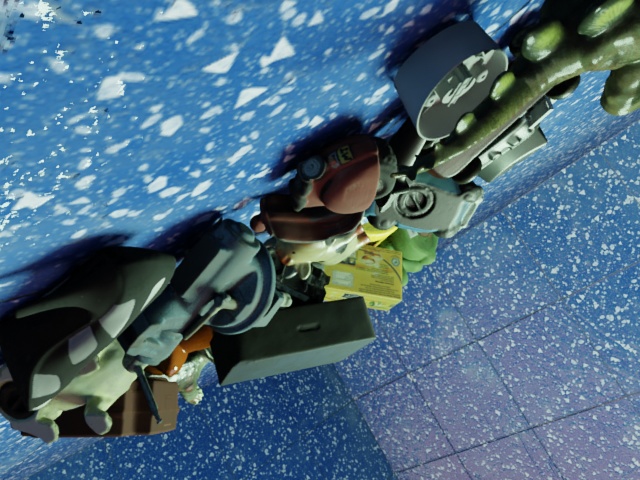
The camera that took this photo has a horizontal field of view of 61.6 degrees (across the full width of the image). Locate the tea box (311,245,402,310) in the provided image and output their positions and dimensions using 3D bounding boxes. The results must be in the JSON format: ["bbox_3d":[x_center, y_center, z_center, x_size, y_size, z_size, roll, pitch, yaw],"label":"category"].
[{"bbox_3d":[0.056,0.059,0.948,0.170,0.098,0.068,13,154,-14],"label":"tea box"}]

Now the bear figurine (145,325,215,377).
[{"bbox_3d":[-0.219,0.177,0.898,0.196,0.132,0.120,-33,131,-7],"label":"bear figurine"}]

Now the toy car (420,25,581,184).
[{"bbox_3d":[0.193,-0.148,0.595,0.089,0.053,0.202,33,114,-28],"label":"toy car"}]

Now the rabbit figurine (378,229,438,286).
[{"bbox_3d":[0.158,0.006,1.102,0.121,0.159,0.170,-34,-171,-37],"label":"rabbit figurine"}]

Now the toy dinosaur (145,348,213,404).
[{"bbox_3d":[-0.331,0.265,1.027,0.405,0.131,0.192,-18,151,-34],"label":"toy dinosaur"}]

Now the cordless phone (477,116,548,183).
[{"bbox_3d":[0.218,-0.148,0.747,0.184,0.089,0.146,-1,151,-47],"label":"cordless phone"}]

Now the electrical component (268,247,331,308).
[{"bbox_3d":[-0.062,0.076,0.855,0.134,0.115,0.058,-44,-160,52],"label":"electrical component"}]

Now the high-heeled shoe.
[{"bbox_3d":[-0.236,0.090,0.547,0.145,0.086,0.248,-20,160,-38],"label":"high-heeled shoe"}]

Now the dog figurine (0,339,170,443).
[{"bbox_3d":[-0.302,0.158,0.698,0.172,0.121,0.190,6,-167,3],"label":"dog figurine"}]

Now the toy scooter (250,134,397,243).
[{"bbox_3d":[-0.004,-0.046,0.588,0.135,0.075,0.183,-7,154,-21],"label":"toy scooter"}]

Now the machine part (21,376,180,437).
[{"bbox_3d":[-0.336,0.259,0.844,0.202,0.087,0.201,-2,164,1],"label":"machine part"}]

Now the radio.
[{"bbox_3d":[-0.044,0.153,0.814,0.229,0.073,0.131,-4,155,-27],"label":"radio"}]

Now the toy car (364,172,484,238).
[{"bbox_3d":[0.127,-0.073,0.709,0.162,0.103,0.109,11,128,-11],"label":"toy car"}]

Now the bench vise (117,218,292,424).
[{"bbox_3d":[-0.121,0.080,0.644,0.223,0.129,0.240,-58,149,8],"label":"bench vise"}]

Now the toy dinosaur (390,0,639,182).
[{"bbox_3d":[0.246,-0.197,0.434,0.471,0.105,0.198,-47,153,7],"label":"toy dinosaur"}]

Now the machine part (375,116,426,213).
[{"bbox_3d":[0.088,-0.100,0.589,0.039,0.084,0.138,7,132,-28],"label":"machine part"}]

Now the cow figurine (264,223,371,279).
[{"bbox_3d":[-0.002,-0.002,0.774,0.127,0.085,0.195,-38,169,5],"label":"cow figurine"}]
